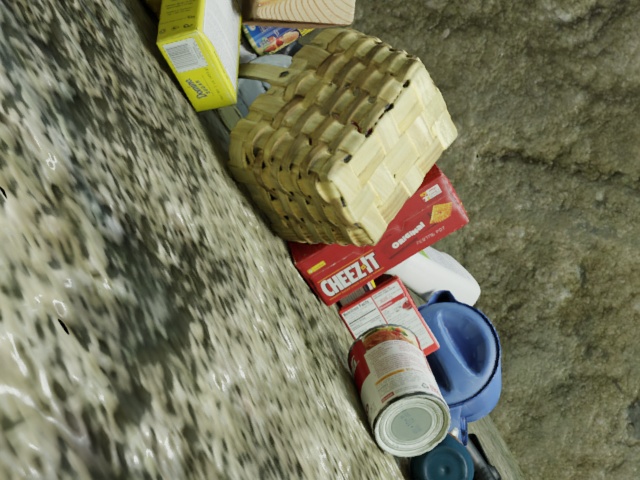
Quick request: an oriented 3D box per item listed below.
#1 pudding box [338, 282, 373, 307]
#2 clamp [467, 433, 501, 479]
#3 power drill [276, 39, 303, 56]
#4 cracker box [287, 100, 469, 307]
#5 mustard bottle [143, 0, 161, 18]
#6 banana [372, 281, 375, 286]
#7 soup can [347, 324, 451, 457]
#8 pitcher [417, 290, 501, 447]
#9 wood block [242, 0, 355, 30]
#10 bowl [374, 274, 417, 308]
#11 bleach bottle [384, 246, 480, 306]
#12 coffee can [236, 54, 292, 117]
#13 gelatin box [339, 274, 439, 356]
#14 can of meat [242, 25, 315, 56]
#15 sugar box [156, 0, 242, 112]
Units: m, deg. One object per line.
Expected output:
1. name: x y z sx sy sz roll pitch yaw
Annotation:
1. pudding box: 0.043 0.063 1.186 0.113 0.039 0.090 59 6 -5
2. clamp: 0.235 0.332 1.511 0.171 0.039 0.120 61 15 21
3. power drill: -0.085 -0.278 1.424 0.184 0.057 0.187 29 0 10
4. cracker box: 0.041 -0.046 1.089 0.072 0.164 0.214 54 7 -30
5. mustard bottle: -0.131 -0.235 1.077 0.191 0.058 0.096 49 21 -65
6. banana: 0.038 0.030 1.361 0.198 0.037 0.069 -110 -176 -57
7. soup can: 0.067 0.128 0.912 0.068 0.068 0.102 56 7 -31
8. pitcher: 0.175 0.180 1.388 0.145 0.149 0.242 39 -5 22
9. wood block: -0.029 -0.256 1.047 0.206 0.090 0.090 -138 -129 -75
10. bowl: 0.077 0.048 1.498 0.162 0.055 0.162 59 6 -10
11. bleach bottle: 0.108 0.024 1.358 0.250 0.068 0.103 31 11 -49
12. coffee can: -0.047 -0.155 1.190 0.103 0.103 0.140 59 5 -8
13. gelatin box: 0.072 0.093 1.125 0.089 0.073 0.030 59 5 -1
14. can of meat: -0.047 -0.256 1.236 0.057 0.084 0.102 60 5 -1
15. sugar box: -0.104 -0.212 0.951 0.093 0.048 0.176 64 19 -52
